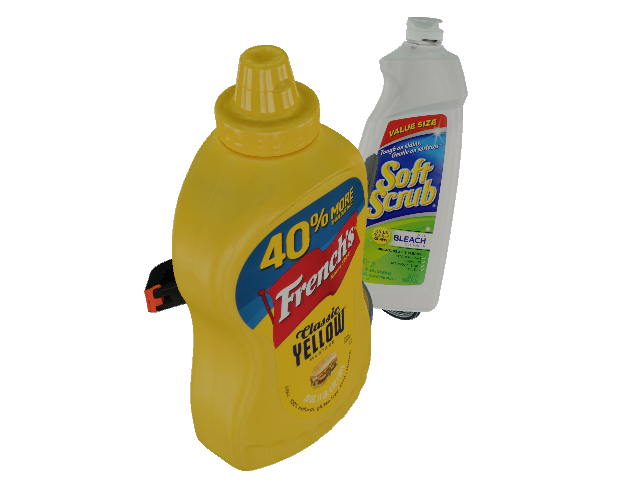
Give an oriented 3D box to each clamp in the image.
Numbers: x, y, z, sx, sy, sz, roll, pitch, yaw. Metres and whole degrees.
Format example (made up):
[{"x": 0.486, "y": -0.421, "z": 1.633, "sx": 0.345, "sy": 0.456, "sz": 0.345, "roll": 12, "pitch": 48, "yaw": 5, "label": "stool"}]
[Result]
[{"x": -0.128, "y": 0.031, "z": 1.212, "sx": 0.120, "sy": 0.039, "sz": 0.171, "roll": 0, "pitch": 30, "yaw": 30, "label": "clamp"}]

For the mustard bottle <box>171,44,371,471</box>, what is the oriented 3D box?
[{"x": -0.019, "y": 0.005, "z": 0.457, "sx": 0.058, "sy": 0.192, "sz": 0.096, "roll": 30, "pitch": 48, "yaw": 34, "label": "mustard bottle"}]

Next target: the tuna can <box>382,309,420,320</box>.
[{"x": 0.087, "y": 0.049, "z": 1.215, "sx": 0.033, "sy": 0.086, "sz": 0.086, "roll": -44, "pitch": 26, "yaw": -29, "label": "tuna can"}]

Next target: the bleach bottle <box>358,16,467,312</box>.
[{"x": 0.069, "y": -0.066, "z": 0.926, "sx": 0.102, "sy": 0.251, "sz": 0.068, "roll": 6, "pitch": 18, "yaw": 5, "label": "bleach bottle"}]

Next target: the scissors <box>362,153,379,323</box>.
[{"x": -0.004, "y": 0.004, "z": 0.744, "sx": 0.096, "sy": 0.016, "sz": 0.201, "roll": 0, "pitch": 44, "yaw": 0, "label": "scissors"}]
